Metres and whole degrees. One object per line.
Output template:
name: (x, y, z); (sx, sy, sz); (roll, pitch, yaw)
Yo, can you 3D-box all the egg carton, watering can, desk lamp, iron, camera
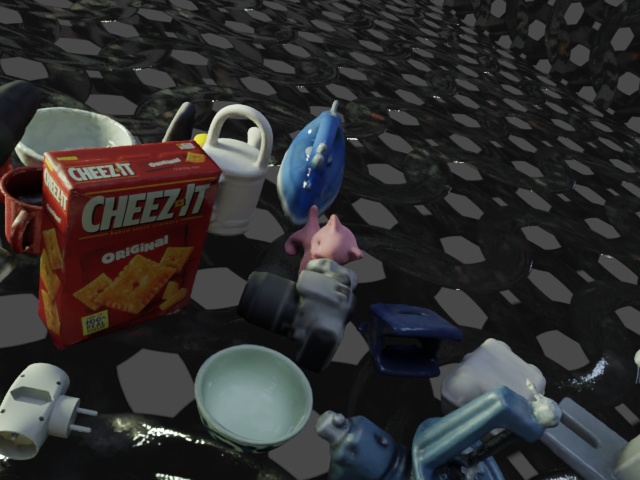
egg carton: (0.223, 0.193, 0.740); (0.107, 0.069, 0.151); (38, 37, 22)
watering can: (-0.127, -0.114, 0.851); (0.101, 0.194, 0.172); (13, 35, -14)
desk lamp: (0.408, 0.223, 0.675); (0.202, 0.213, 0.118); (38, 37, 23)
iron: (-0.003, -0.143, 1.008); (0.119, 0.141, 0.258); (19, 34, -5)
camera: (-0.027, 0.074, 0.734); (0.137, 0.101, 0.143); (21, 34, -2)

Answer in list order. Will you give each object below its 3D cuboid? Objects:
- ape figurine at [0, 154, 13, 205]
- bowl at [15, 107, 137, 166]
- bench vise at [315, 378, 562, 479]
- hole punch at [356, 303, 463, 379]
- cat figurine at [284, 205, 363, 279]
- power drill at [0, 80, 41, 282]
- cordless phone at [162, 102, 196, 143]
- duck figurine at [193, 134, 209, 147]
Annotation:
ape figurine: (-0.429, -0.100, 0.752); (0.076, 0.092, 0.078); (16, 35, -10)
bowl: (-0.359, -0.123, 0.838); (0.167, 0.075, 0.167); (15, 35, -11)
bench vise: (0.104, 0.204, 0.523); (0.208, 0.220, 0.121); (13, 35, -14)
hole punch: (0.118, 0.119, 0.762); (0.109, 0.091, 0.101); (7, 37, -21)
cat figurine: (0.008, 0.003, 0.835); (0.067, 0.118, 0.127); (-1, 40, -30)
power drill: (-0.371, -0.041, 0.600); (0.075, 0.208, 0.229); (20, 34, -4)
cordless phone: (-0.215, -0.087, 0.772); (0.094, 0.185, 0.147); (15, 35, -10)
duck figurine: (-0.189, -0.133, 0.939); (0.105, 0.086, 0.077); (-16, 50, -43)
